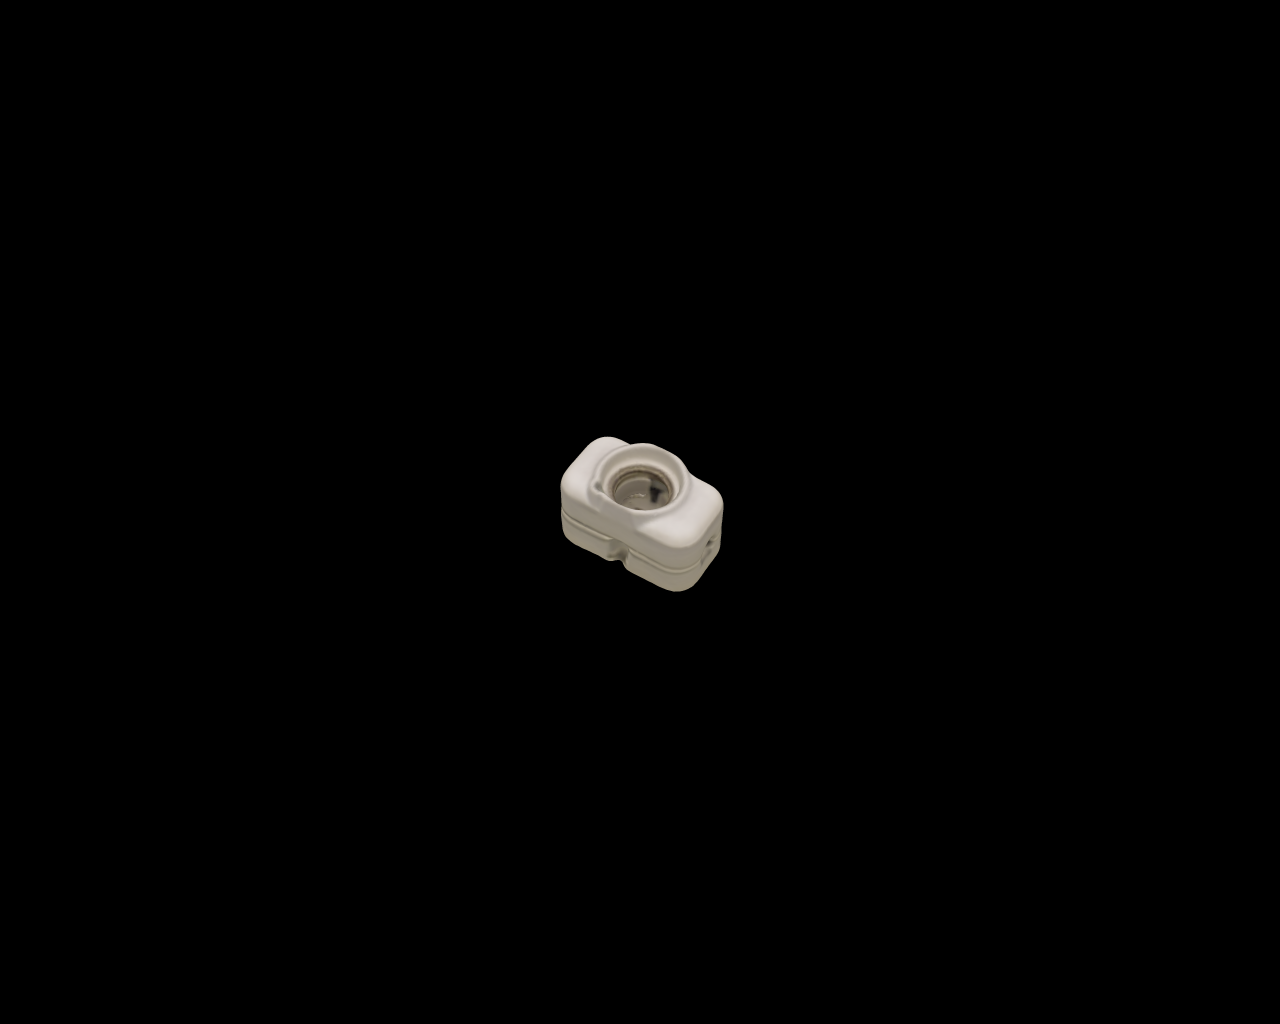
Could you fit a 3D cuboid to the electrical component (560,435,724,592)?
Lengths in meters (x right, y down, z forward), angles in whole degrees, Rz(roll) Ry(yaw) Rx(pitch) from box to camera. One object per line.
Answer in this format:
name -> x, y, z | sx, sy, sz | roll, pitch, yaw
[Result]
electrical component -> 0.001, -0.003, 0.650 | 0.095, 0.054, 0.059 | 27, -33, 19
